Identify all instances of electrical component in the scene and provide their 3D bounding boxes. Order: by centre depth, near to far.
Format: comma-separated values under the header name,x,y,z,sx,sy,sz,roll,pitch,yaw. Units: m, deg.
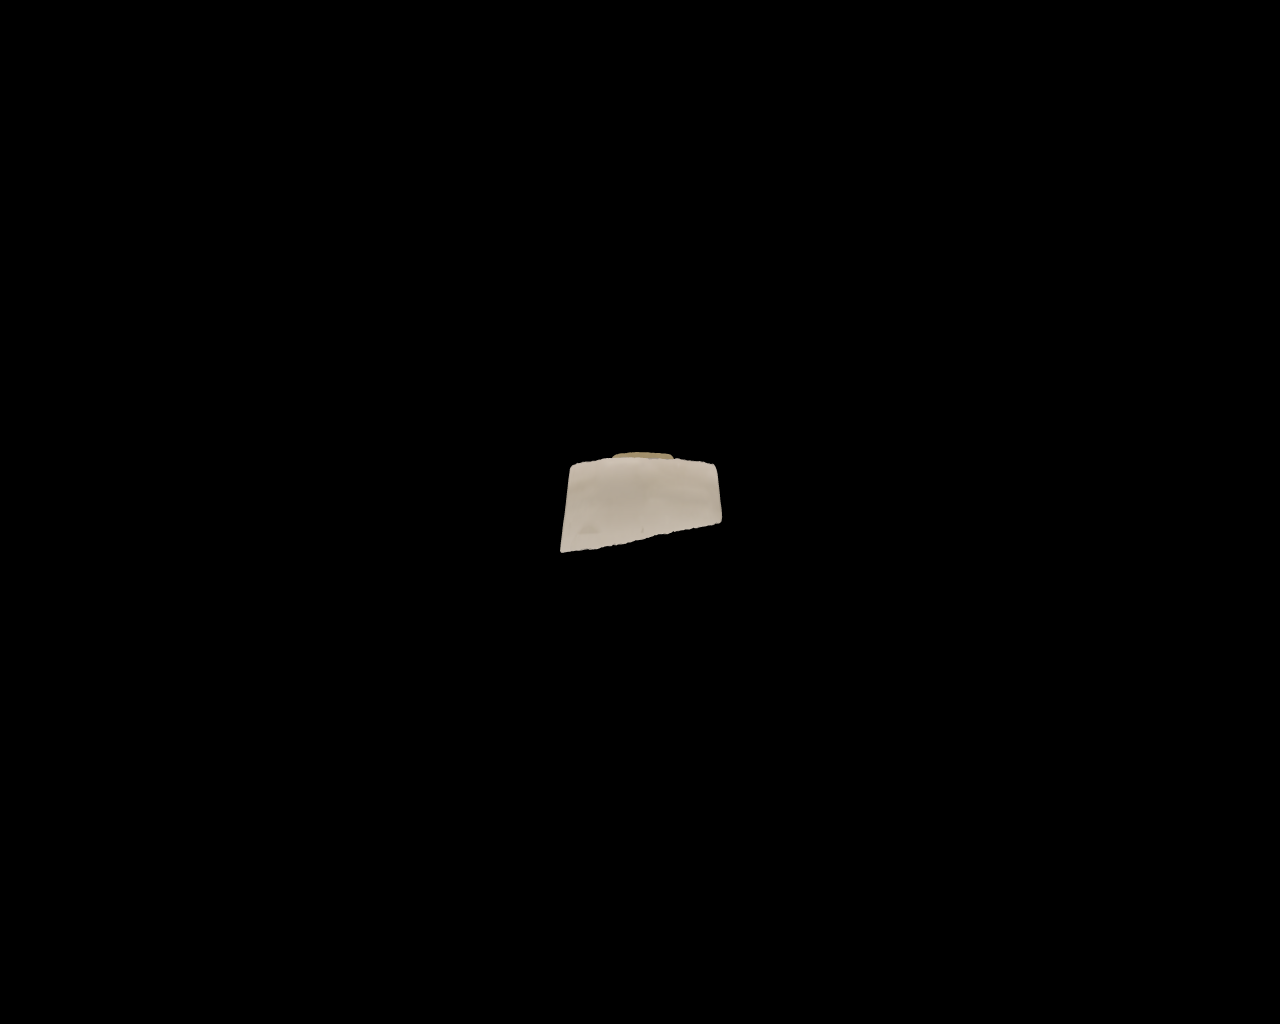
name,x,y,z,sx,sy,sz,roll,pitch,yaw
electrical component,0.001,-0.003,0.650,0.099,0.064,0.099,0,-6,0
